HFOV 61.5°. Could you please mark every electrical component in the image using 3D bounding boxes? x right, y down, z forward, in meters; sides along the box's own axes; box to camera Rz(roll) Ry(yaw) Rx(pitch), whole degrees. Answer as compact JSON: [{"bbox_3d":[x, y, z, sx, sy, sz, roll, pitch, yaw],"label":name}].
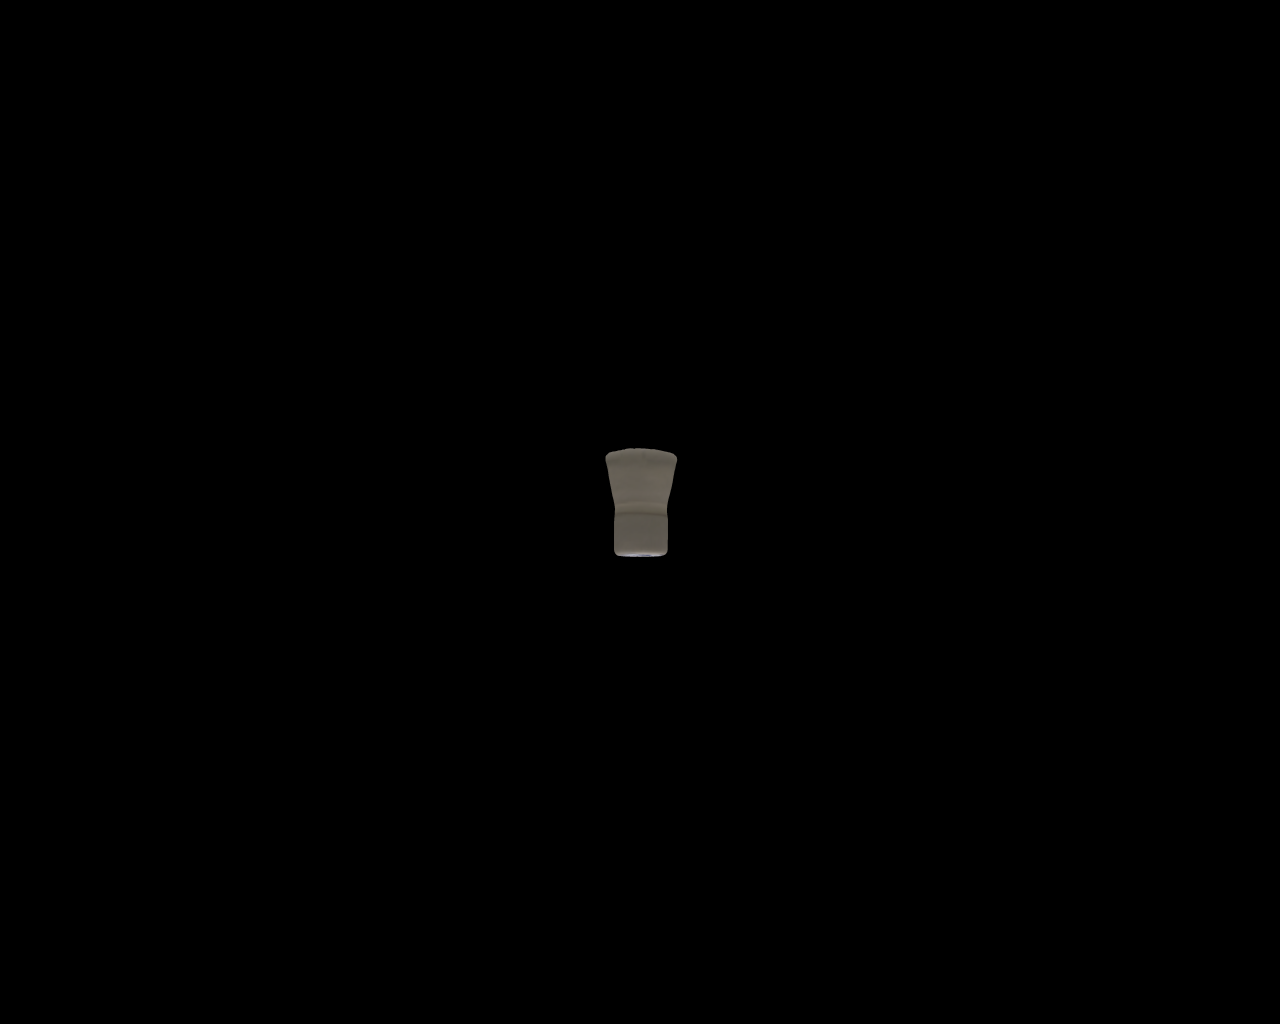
[{"bbox_3d":[0.001,-0.003,0.650,0.044,0.065,0.044,0,-7,0],"label":"electrical component"}]
